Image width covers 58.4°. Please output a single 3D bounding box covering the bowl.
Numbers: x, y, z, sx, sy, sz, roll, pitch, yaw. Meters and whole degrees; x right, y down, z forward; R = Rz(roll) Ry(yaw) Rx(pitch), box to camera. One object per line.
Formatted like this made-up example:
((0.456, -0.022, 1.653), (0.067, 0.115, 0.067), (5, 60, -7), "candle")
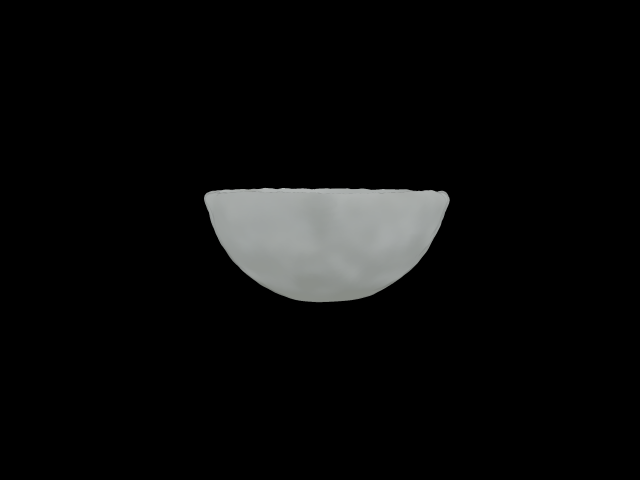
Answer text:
((0.004, 0.001, 0.400), (0.167, 0.075, 0.167), (0, 6, 0), "bowl")
